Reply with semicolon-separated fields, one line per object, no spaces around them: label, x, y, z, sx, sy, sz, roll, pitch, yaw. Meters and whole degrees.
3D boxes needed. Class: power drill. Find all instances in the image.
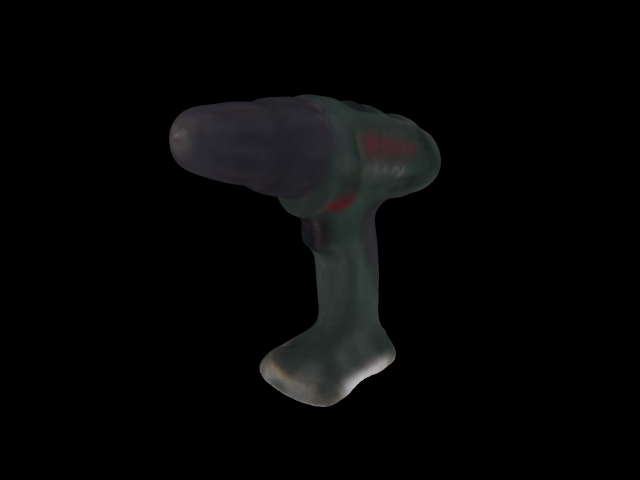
power drill;0.004;0.001;0.400;0.075;0.208;0.230;17;28;37
